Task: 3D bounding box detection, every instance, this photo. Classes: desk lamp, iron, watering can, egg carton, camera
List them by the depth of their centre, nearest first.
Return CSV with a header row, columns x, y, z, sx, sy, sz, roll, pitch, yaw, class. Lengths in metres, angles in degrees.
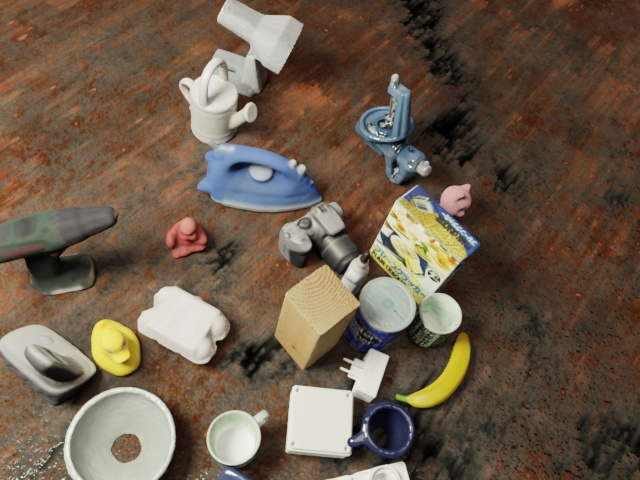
x,y,z,sx,sy,sz,roll,pitch,yaw,class
-0.242,0.151,1.025,0.150,0.069,0.107,27,61,4,egg carton
0.010,0.004,1.133,0.143,0.101,0.136,-31,72,-24,camera
-0.113,-0.138,1.161,0.258,0.141,0.118,9,61,-6,iron
-0.213,-0.295,1.194,0.173,0.194,0.101,10,61,-6,watering can
-0.149,-0.420,1.261,0.203,0.213,0.118,19,61,-1,desk lamp

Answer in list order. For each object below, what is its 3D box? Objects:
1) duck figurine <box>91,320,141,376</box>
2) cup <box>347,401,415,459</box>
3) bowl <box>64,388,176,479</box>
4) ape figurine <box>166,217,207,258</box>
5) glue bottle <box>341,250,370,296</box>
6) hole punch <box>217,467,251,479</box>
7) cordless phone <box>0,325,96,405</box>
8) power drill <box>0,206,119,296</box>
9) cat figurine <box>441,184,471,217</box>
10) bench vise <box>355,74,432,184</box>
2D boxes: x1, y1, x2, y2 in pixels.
x,y,z,sx,sy,sz,roll,pitch,yaw,class
-0.354,0.177,0.981,0.078,0.086,0.104,-31,72,-23,duck figurine
0.095,0.336,0.979,0.118,0.095,0.091,-14,66,-17,cup
-0.314,0.326,0.916,0.167,0.074,0.167,5,62,-8,bowl
-0.253,-0.012,1.096,0.078,0.092,0.076,19,61,0,ape figurine
0.068,0.062,1.072,0.037,0.173,0.078,33,62,8,glue bottle
-0.129,0.423,0.892,0.108,0.091,0.101,32,61,7,hole punch
-0.443,0.179,0.905,0.147,0.185,0.094,32,62,7,cordless phone
-0.450,0.016,0.976,0.230,0.208,0.075,-11,65,-16,power drill
0.264,-0.071,1.212,0.128,0.117,0.067,-16,66,-18,cat figurine
0.177,-0.240,1.226,0.207,0.219,0.122,35,62,9,bench vise
